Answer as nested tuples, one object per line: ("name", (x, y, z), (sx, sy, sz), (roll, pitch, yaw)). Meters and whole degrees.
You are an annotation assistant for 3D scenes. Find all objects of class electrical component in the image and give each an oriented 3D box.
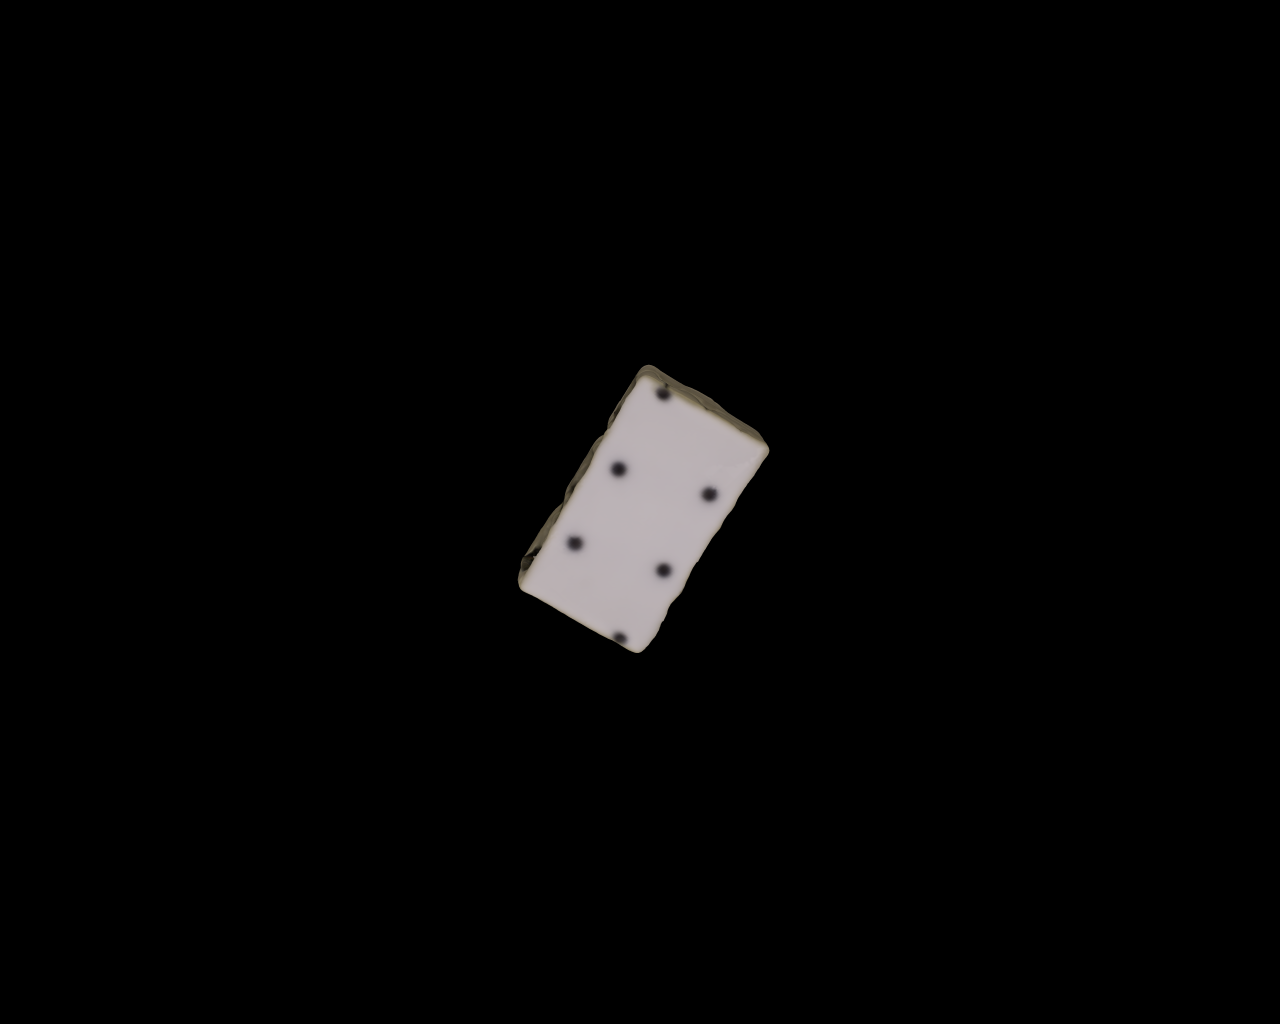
("electrical component", (0.001, -0.003, 0.650), (0.089, 0.150, 0.062), (31, 11, -7))
